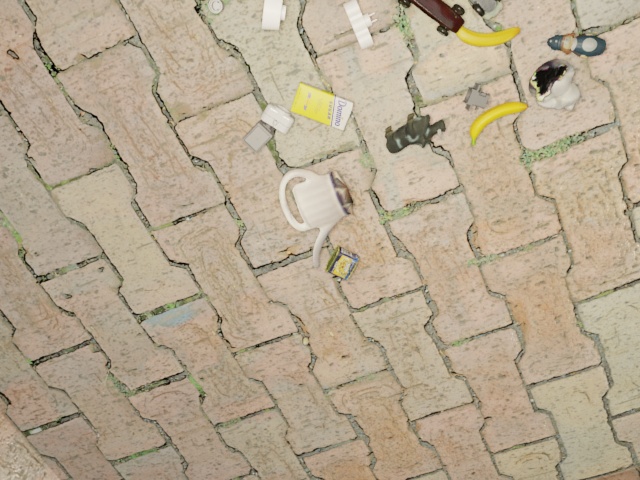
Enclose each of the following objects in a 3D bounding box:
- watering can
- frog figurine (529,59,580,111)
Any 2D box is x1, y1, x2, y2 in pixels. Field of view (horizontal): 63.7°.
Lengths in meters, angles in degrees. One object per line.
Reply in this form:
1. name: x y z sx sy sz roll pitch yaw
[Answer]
1. watering can: 0.005 -0.085 1.683 0.223 0.106 0.343 -20 109 10
2. frog figurine: 0.698 -0.452 1.516 0.159 0.124 0.136 8 110 -40
